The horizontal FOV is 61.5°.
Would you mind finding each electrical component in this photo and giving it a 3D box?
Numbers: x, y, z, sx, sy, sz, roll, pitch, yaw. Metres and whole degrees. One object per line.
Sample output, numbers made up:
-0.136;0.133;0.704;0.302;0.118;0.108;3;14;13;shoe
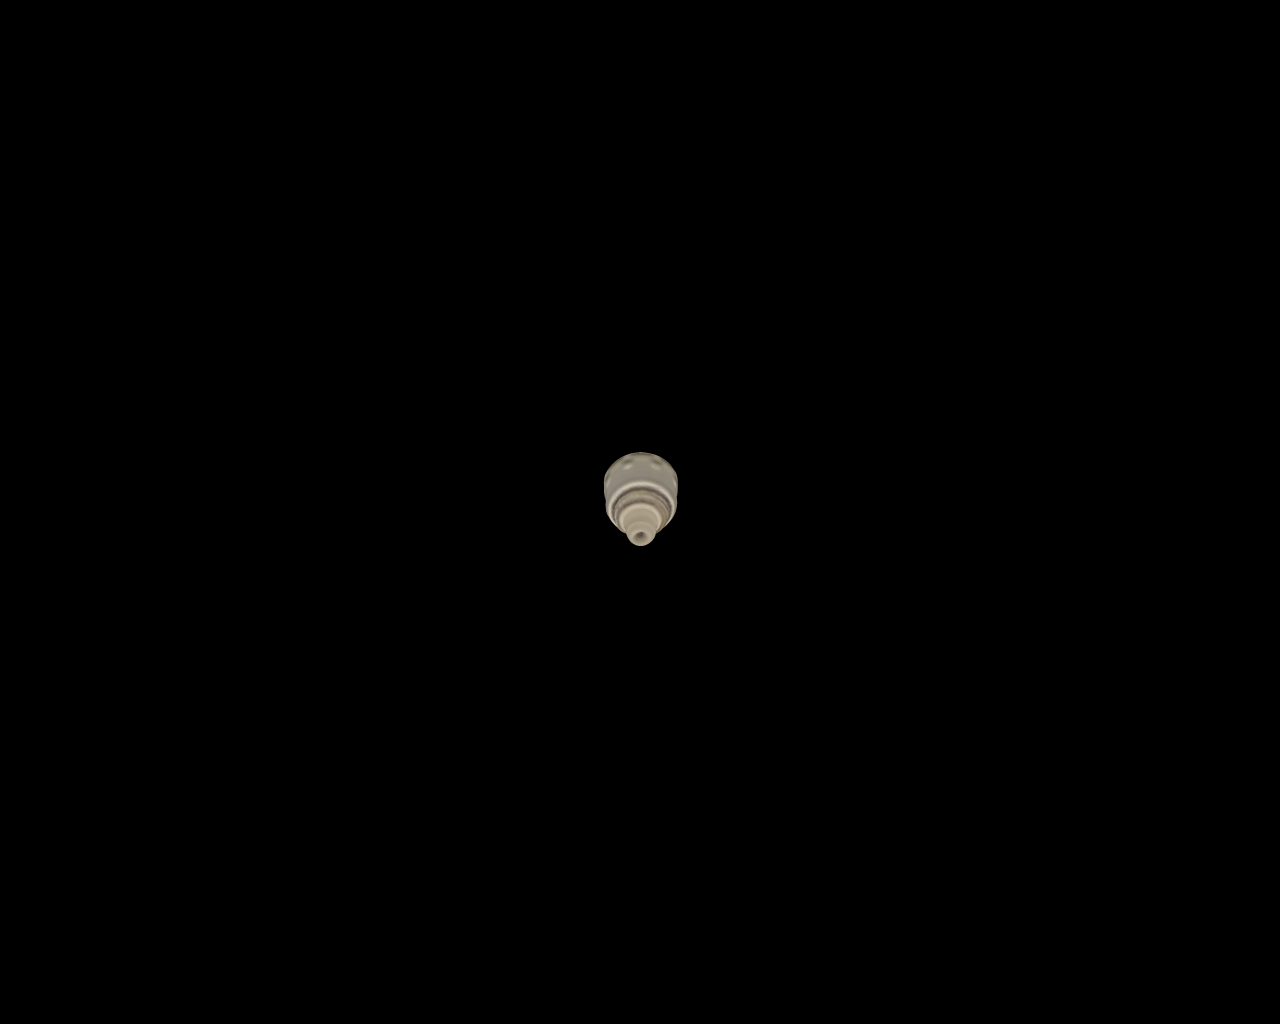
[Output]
0.001;-0.003;0.650;0.048;0.048;0.062;0;36;0;electrical component
